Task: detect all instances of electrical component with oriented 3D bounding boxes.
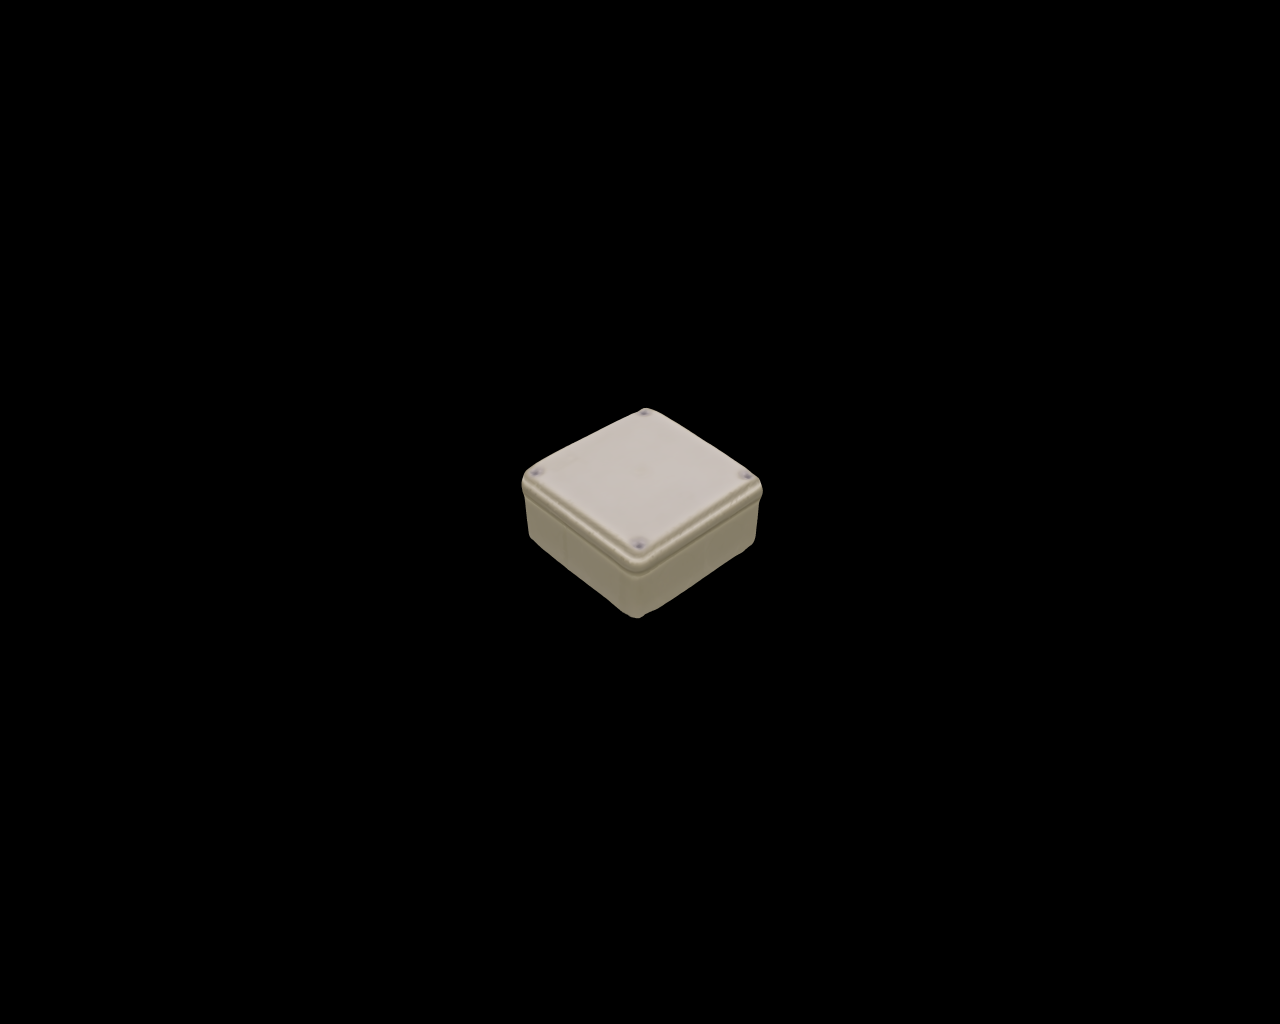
[{"bbox_3d":[0.001,-0.003,0.650,0.109,0.056,0.109,-31,49,-31],"label":"electrical component"}]
